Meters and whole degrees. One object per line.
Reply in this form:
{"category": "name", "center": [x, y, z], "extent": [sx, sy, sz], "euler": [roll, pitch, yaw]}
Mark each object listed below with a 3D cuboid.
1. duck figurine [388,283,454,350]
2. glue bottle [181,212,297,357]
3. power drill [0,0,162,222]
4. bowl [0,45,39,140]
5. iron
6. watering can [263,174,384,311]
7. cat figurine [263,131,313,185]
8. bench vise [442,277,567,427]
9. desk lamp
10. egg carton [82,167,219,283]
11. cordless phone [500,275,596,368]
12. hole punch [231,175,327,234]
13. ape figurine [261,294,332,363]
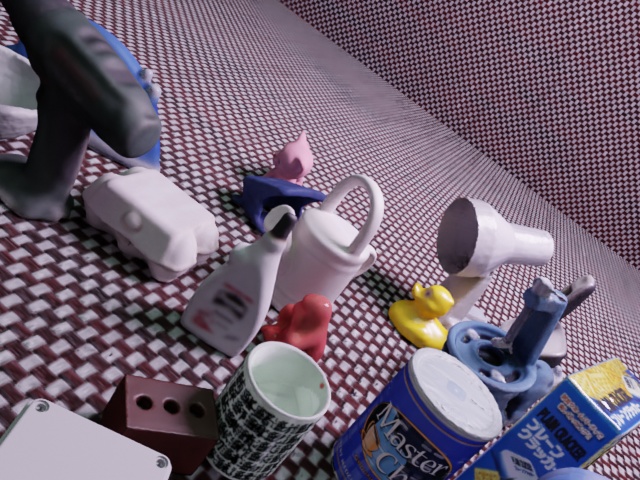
{"category": "duck figurine", "center": [0.165, 0.110, 0.853], "extent": [0.104, 0.086, 0.078], "euler": [42, 26, 15]}
{"category": "glue bottle", "center": [-0.072, 0.039, 0.578], "extent": [0.078, 0.173, 0.037], "euler": [32, 25, -7]}
{"category": "power drill", "center": [-0.277, -0.135, 0.587], "extent": [0.229, 0.208, 0.076], "euler": [38, 25, 7]}
{"category": "bowl", "center": [-0.392, -0.165, 0.655], "extent": [0.168, 0.074, 0.167], "euler": [28, 26, -15]}
{"category": "iron", "center": [-0.297, -0.216, 0.784], "extent": [0.258, 0.141, 0.119], "euler": [36, 25, 2]}
{"category": "watering can", "center": [0.008, 0.004, 0.714], "extent": [0.100, 0.194, 0.173], "euler": [46, 27, 23]}
{"category": "cat figurine", "center": [-0.045, -0.133, 0.981], "extent": [0.067, 0.117, 0.128], "euler": [34, 25, -2]}
{"category": "bench vise", "center": [0.255, 0.139, 0.754], "extent": [0.208, 0.219, 0.121], "euler": [9, 35, -43]}
{"category": "desk lamp", "center": [0.259, 0.049, 0.925], "extent": [0.204, 0.213, 0.117], "euler": [22, 28, -26]}
{"category": "egg carton", "center": [-0.192, -0.021, 0.657], "extent": [0.150, 0.069, 0.107], "euler": [38, 25, 5]}
{"category": "cordless phone", "center": [0.391, 0.139, 0.966], "extent": [0.094, 0.185, 0.148], "euler": [36, 25, 1]}
{"category": "hole punch", "center": [-0.062, -0.067, 0.875], "extent": [0.109, 0.091, 0.101], "euler": [4, 39, -48]}
{"category": "ape figurine", "center": [-0.019, 0.096, 0.639], "extent": [0.076, 0.092, 0.078], "euler": [36, 25, 2]}
